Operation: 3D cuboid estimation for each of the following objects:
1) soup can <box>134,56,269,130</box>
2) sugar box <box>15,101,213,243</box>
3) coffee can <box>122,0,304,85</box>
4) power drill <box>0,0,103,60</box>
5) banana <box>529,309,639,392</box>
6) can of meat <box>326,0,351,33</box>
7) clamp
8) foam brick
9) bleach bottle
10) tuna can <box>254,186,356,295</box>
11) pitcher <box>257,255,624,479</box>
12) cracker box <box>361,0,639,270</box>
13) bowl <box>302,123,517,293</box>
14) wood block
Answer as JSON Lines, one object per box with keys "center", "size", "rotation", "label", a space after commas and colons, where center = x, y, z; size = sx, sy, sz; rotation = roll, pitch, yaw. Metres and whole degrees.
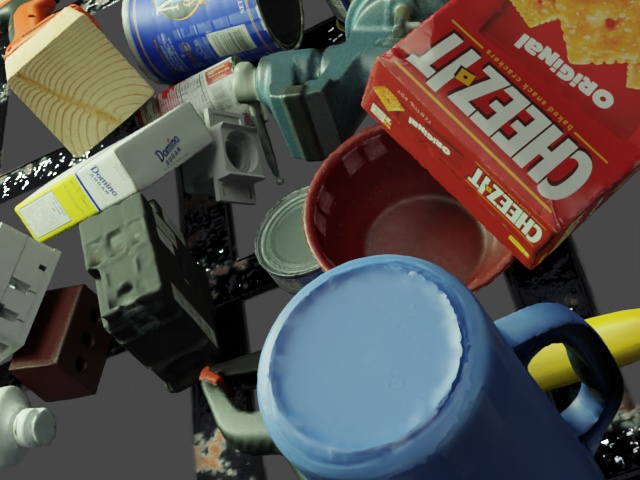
{"center": [-0.106, -0.113, 0.953], "size": [0.102, 0.068, 0.068], "rotation": [-25, 46, 11], "label": "soup can"}
{"center": [-0.176, -0.054, 0.900], "size": [0.177, 0.048, 0.093], "rotation": [-17, 19, 47], "label": "sugar box"}
{"center": [-0.099, -0.211, 1.004], "size": [0.140, 0.102, 0.102], "rotation": [-10, 50, 24], "label": "coffee can"}
{"center": [-0.300, -0.267, 1.205], "size": [0.184, 0.057, 0.188], "rotation": [-35, 42, 6], "label": "power drill"}
{"center": [0.125, 0.081, 0.661], "size": [0.198, 0.069, 0.037], "rotation": [-18, 86, 8], "label": "banana"}
{"center": [0.043, -0.248, 0.962], "size": [0.102, 0.084, 0.058], "rotation": [-43, 43, -6], "label": "can of meat"}
{"center": [-0.019, 0.126, 0.727], "size": [0.172, 0.039, 0.120], "rotation": [1, 50, 36], "label": "clamp"}
{"center": [-0.207, 0.083, 0.863], "size": [0.051, 0.053, 0.078], "rotation": [-9, 51, 25], "label": "foam brick"}
{"center": [-0.323, 0.149, 0.875], "size": [0.251, 0.068, 0.102], "rotation": [-6, 53, 24], "label": "bleach bottle"}
{"center": [-0.005, 0.001, 0.824], "size": [0.086, 0.033, 0.086], "rotation": [-17, 48, 19], "label": "tuna can"}
{"center": [0.071, 0.101, 0.547], "size": [0.145, 0.242, 0.149], "rotation": [-6, 57, 22], "label": "pitcher"}
{"center": [0.162, -0.111, 0.715], "size": [0.213, 0.072, 0.164], "rotation": [-39, 76, -20], "label": "cracker box"}
{"center": [0.071, -0.010, 0.757], "size": [0.162, 0.055, 0.162], "rotation": [-6, 56, 9], "label": "bowl"}
{"center": [-0.229, -0.152, 0.990], "size": [0.090, 0.090, 0.206], "rotation": [-42, 22, -3], "label": "wood block"}
